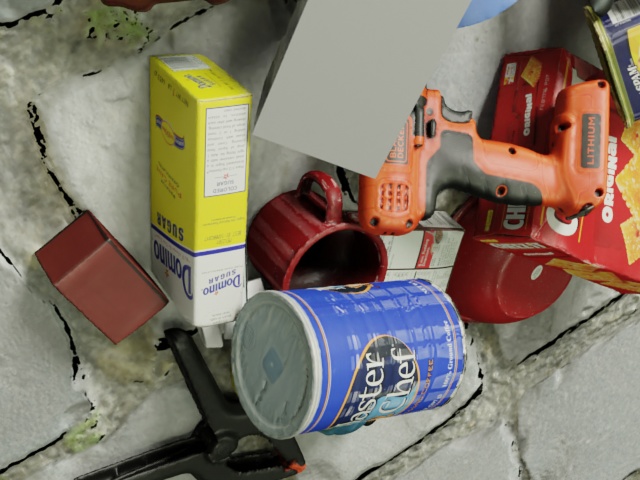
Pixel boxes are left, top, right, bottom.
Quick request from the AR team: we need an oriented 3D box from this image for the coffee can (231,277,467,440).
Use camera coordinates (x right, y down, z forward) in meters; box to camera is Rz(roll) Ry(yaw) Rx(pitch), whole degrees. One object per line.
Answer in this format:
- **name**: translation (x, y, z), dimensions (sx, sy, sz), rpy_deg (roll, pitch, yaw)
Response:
- **coffee can**: translation (0.021, 0.083, 0.773), dimensions (0.140, 0.103, 0.103), rpy_deg (-3, 118, -37)

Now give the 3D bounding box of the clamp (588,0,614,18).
- **clamp**: translation (0.164, -0.254, 0.803), dimensions (0.039, 0.120, 0.171), rpy_deg (-15, 108, -66)

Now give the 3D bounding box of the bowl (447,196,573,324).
- **bowl**: translation (0.184, 0.020, 0.987), dimensions (0.161, 0.055, 0.162), rpy_deg (-15, 123, -25)

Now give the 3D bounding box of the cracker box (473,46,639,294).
- **cracker box**: translation (0.239, -0.053, 0.927), dimensions (0.213, 0.072, 0.164), rpy_deg (18, 78, -39)

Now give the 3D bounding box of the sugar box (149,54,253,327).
- **sugar box**: translation (-0.088, -0.035, 0.757), dimensions (0.048, 0.093, 0.176), rpy_deg (-8, 120, -27)

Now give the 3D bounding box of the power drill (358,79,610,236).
- **power drill**: translation (0.120, -0.090, 0.805), dimensions (0.187, 0.057, 0.184), rpy_deg (4, 84, -5)

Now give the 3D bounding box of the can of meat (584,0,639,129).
- **can of meat**: translation (0.262, -0.149, 0.829), dimensions (0.084, 0.057, 0.102), rpy_deg (-21, 125, 13)

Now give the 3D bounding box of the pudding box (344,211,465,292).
- **pudding box**: translation (0.063, 0.022, 0.923), dimensions (0.113, 0.039, 0.090), rpy_deg (0, 117, -30)

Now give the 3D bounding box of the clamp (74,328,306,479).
- **clamp**: translation (-0.099, 0.176, 0.911), dimensions (0.209, 0.036, 0.164), rpy_deg (34, 96, -41)

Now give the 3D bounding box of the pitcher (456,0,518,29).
- **pitcher**: translation (0.056, -0.270, 0.699), dimensions (0.145, 0.149, 0.242), rpy_deg (-29, 127, 5)

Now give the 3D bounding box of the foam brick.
- **foam brick**: translation (-0.159, 0.027, 0.776), dimensions (0.051, 0.053, 0.078), rpy_deg (-41, 129, -5)

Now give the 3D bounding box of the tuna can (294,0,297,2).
- **tuna can**: translation (-0.009, -0.195, 0.718), dimensions (0.033, 0.086, 0.086), rpy_deg (-33, 129, -9)

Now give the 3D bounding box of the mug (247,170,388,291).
- **mug**: translation (-0.006, 0.001, 0.837), dimensions (0.093, 0.082, 0.117), rpy_deg (-12, 122, -27)

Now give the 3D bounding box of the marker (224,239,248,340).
- **marker**: translation (-0.065, 0.015, 0.812), dimensions (0.020, 0.020, 0.121), rpy_deg (4, 80, -34)
